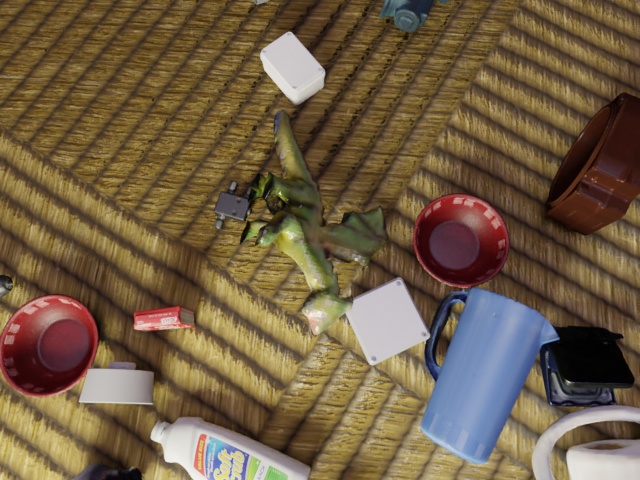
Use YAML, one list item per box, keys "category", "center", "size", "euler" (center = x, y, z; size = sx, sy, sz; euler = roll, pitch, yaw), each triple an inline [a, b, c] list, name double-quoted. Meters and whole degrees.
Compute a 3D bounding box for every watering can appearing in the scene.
- category: "watering can"
  center: [0.494, 0.361, 0.761]
  size: [0.348, 0.103, 0.227]
  euler: [-3, 77, 0]

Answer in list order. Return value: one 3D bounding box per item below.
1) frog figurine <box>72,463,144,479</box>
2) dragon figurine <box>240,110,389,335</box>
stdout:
- category: "frog figurine"
  center: [-0.350, 0.419, 0.757]
  size: [0.159, 0.120, 0.140]
  euler: [-39, 46, 1]
- category: "dragon figurine"
  center: [0.003, -0.045, 0.885]
  size: [0.242, 0.120, 0.419]
  euler: [19, 58, -16]
